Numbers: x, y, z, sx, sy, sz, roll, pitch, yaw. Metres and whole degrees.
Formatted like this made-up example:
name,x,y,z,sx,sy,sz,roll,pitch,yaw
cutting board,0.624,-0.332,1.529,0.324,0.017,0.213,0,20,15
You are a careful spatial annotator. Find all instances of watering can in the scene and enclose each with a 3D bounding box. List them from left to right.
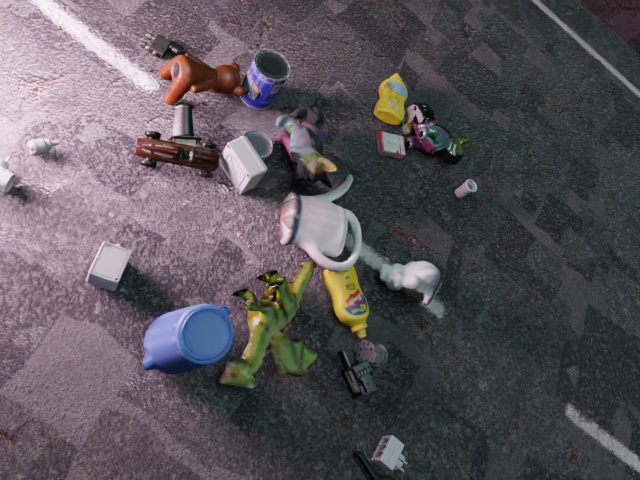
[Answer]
name,x,y,z,sx,sy,sz,roll,pitch,yaw
watering can,0.004,-0.068,1.361,0.224,0.102,0.356,16,48,-17

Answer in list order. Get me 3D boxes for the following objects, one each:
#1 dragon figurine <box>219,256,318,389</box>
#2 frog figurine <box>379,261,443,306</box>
name,x,y,z,sx,sy,sz,roll,pitch,yaw
dragon figurine,-0.080,0.199,1.210,0.416,0.121,0.241,-29,101,-45
frog figurine,0.245,0.096,1.397,0.159,0.121,0.139,34,24,0
